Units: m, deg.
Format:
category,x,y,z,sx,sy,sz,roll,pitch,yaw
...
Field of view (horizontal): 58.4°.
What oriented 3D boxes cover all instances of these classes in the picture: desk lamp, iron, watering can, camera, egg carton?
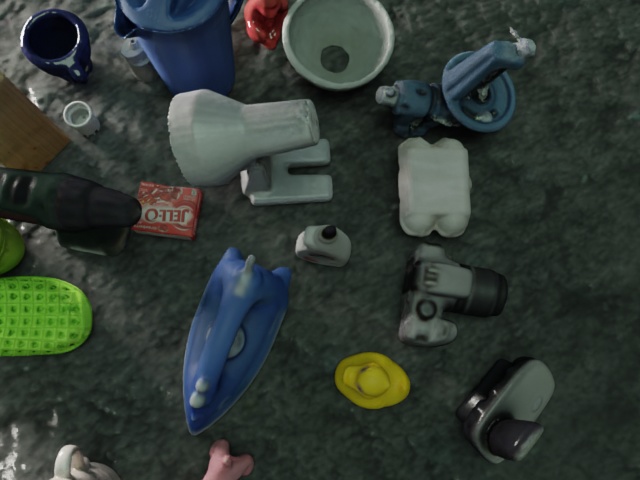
category,x,y,z,sx,sy,sz,roll,pitch,yaw
desk lamp,-0.080,-0.123,0.761,0.203,0.213,0.118,-4,79,-4
iron,-0.125,0.137,0.746,0.118,0.141,0.258,20,79,1
watering can,-0.303,0.338,0.671,0.101,0.194,0.173,-21,81,-7
camera,0.186,0.082,0.794,0.137,0.101,0.143,10,79,-1
egg carton,0.166,-0.077,0.839,0.107,0.069,0.150,0,79,-3

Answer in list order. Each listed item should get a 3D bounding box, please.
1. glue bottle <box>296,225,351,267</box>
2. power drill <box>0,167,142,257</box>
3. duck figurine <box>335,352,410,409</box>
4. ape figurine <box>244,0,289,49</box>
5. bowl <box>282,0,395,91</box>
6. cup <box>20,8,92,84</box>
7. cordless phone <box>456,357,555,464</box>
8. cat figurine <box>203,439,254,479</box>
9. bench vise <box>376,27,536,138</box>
category,x,y,z,sx,sy,sz,roll,pitch,yaw
glue bottle,0.007,0.003,0.762,0.078,0.173,0.037,8,79,-1
power drill,-0.318,-0.036,0.734,0.229,0.208,0.076,10,79,-1
duck figurine,0.074,0.191,0.774,0.104,0.086,0.077,13,79,0
ape figurine,-0.081,-0.347,0.866,0.078,0.092,0.076,-33,82,-8
bowl,0.026,-0.294,0.870,0.167,0.074,0.167,1,79,-3
cup,-0.363,-0.262,0.833,0.092,0.095,0.117,-36,83,-9
cordless phone,0.260,0.220,0.729,0.094,0.185,0.148,38,80,5
cat figurine,-0.138,0.327,0.721,0.067,0.117,0.128,25,79,2
bench vise,0.192,-0.201,0.788,0.207,0.219,0.121,-20,81,-6
